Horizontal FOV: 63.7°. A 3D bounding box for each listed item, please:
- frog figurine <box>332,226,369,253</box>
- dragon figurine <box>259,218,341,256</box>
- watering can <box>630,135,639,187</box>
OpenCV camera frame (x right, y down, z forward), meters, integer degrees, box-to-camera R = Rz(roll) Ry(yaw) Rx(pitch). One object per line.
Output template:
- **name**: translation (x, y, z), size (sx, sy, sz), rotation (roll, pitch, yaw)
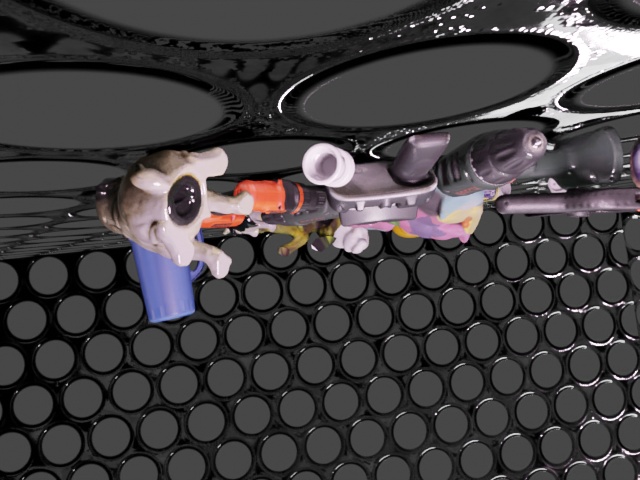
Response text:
- **frog figurine**: translation (0.081, -0.021, 1.505), size (0.122, 0.135, 0.163), rotation (25, 41, -18)
- **dragon figurine**: translation (0.004, -0.064, 1.274), size (0.410, 0.121, 0.246), rotation (-9, 16, -1)
- **watering can**: translation (0.499, -0.106, 0.543), size (0.348, 0.104, 0.224), rotation (-6, 0, -2)
